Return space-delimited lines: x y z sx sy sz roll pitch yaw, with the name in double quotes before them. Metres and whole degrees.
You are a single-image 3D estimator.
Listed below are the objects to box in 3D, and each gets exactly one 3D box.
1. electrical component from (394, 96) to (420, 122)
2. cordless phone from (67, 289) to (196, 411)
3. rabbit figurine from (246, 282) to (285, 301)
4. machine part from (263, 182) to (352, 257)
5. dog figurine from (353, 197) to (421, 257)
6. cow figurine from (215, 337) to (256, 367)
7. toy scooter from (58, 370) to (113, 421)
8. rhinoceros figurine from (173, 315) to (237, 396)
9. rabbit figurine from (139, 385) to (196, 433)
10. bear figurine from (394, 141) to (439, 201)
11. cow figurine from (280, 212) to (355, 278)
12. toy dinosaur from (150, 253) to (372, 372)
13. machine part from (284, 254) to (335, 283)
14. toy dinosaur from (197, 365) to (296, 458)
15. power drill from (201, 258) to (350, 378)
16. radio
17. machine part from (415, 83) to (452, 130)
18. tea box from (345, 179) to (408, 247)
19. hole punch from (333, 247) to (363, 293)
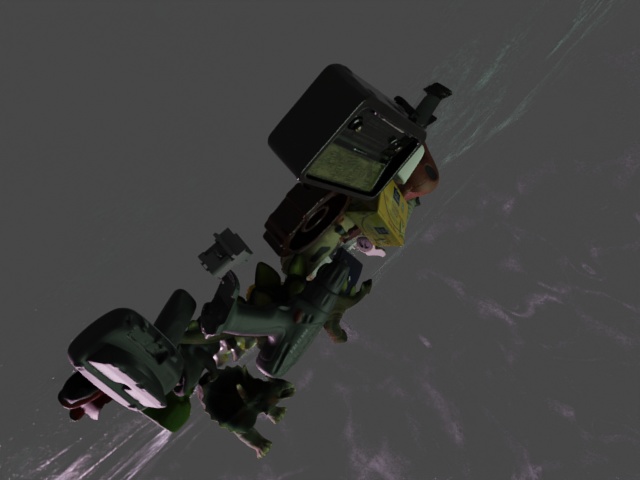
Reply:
"electrical component" 0.089 -0.156 0.879 0.134 0.058 0.114 -38 165 -25
"cordless phone" -0.235 0.123 0.735 0.089 0.146 0.184 -9 -138 29
"rabbit figurine" -0.132 0.157 1.177 0.173 0.122 0.162 -34 -178 22
"machine part" -0.019 -0.047 0.908 0.179 0.056 0.179 -42 167 -12
"dog figurine" 0.179 -0.055 1.477 0.172 0.121 0.190 -12 -152 34
"cow figurine" -0.207 0.208 1.121 0.068 0.098 0.167 -39 -173 -39
"toy scooter" -0.307 0.210 0.797 0.184 0.075 0.135 -22 156 -53
"rhinoceros figurine" -0.233 0.207 0.961 0.073 0.112 0.190 -18 -159 39
"rabbit figurine" -0.274 0.272 1.042 0.170 0.121 0.159 -55 177 -23
"bear figurine" 0.160 -0.120 1.177 0.196 0.132 0.120 -30 180 43
"cow figurine" -0.002 -0.003 1.061 0.195 0.085 0.127 -46 174 13
"toy dinosaur" -0.076 0.132 0.985 0.471 0.105 0.198 -18 122 -34
"machine part" -0.014 0.089 1.347 0.079 0.079 0.243 -50 165 29
"toy dinosaur" -0.189 0.322 1.112 0.131 0.192 0.405 -51 -158 -24
"power drill" -0.076 0.106 0.874 0.207 0.086 0.232 20 101 -41
"radio" 0.046 -0.131 0.701 0.131 0.073 0.229 -48 159 18
"machine part" 0.197 -0.238 1.006 0.084 0.039 0.138 -29 165 -23
"tea box" 0.114 -0.061 1.041 0.169 0.068 0.098 40 56 -57
"hole punch" 0.037 0.083 1.279 0.092 0.116 0.142 -6 152 30
